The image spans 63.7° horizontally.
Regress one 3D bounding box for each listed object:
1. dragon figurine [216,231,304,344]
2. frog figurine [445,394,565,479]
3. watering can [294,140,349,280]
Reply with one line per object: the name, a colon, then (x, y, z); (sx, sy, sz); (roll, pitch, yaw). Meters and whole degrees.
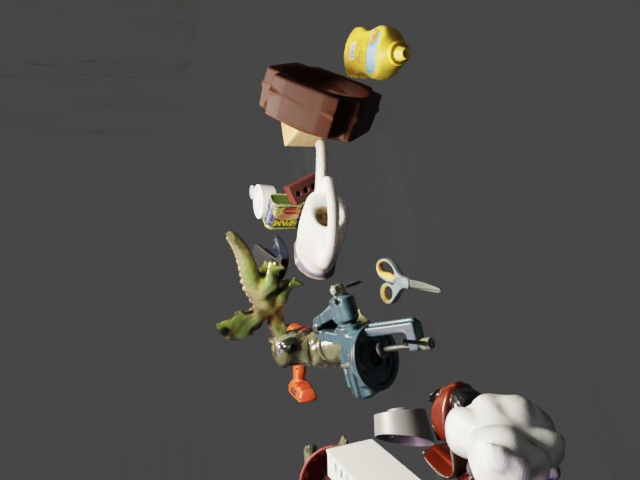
dragon figurine: (-0.180, 0.167, 1.389); (0.123, 0.404, 0.245); (21, 74, 49)
frog figurine: (0.214, 0.238, 0.614); (0.138, 0.157, 0.124); (10, 69, 34)
watering can: (0.004, -0.060, 1.188); (0.356, 0.104, 0.219); (-96, 16, -46)
